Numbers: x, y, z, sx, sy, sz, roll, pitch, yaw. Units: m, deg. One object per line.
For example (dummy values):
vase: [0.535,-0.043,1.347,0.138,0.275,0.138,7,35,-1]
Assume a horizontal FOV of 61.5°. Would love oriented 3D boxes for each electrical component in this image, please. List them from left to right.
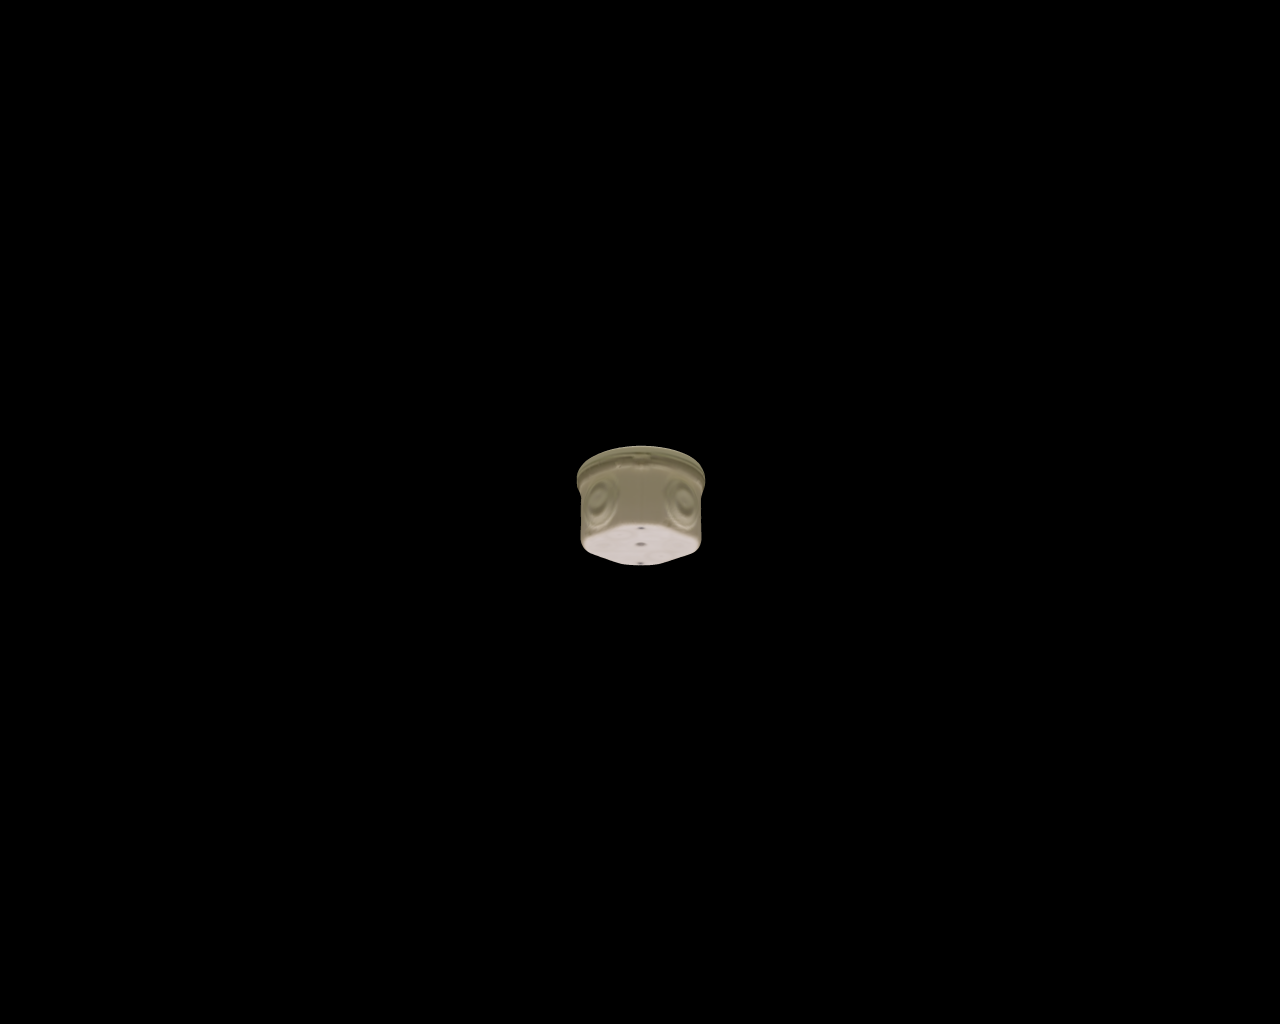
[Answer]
electrical component: [0.001,-0.003,0.650,0.080,0.051,0.080,0,-23,0]
